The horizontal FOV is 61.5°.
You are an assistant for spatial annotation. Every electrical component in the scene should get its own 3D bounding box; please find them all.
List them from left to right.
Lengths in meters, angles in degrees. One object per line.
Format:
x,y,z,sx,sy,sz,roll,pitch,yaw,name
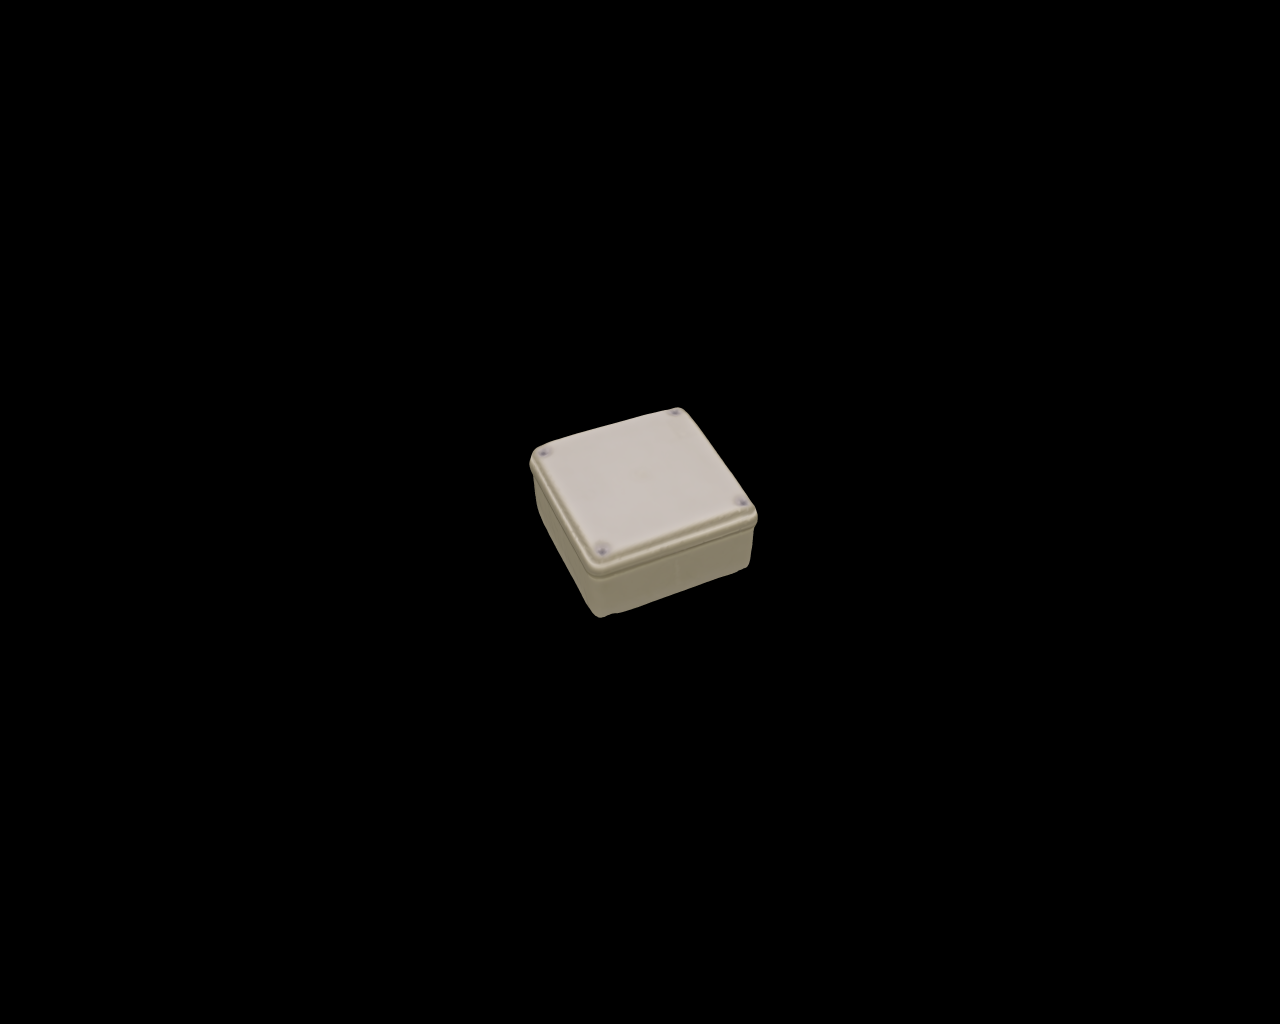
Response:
0.001,-0.003,0.650,0.109,0.056,0.109,-17,48,-16,electrical component
